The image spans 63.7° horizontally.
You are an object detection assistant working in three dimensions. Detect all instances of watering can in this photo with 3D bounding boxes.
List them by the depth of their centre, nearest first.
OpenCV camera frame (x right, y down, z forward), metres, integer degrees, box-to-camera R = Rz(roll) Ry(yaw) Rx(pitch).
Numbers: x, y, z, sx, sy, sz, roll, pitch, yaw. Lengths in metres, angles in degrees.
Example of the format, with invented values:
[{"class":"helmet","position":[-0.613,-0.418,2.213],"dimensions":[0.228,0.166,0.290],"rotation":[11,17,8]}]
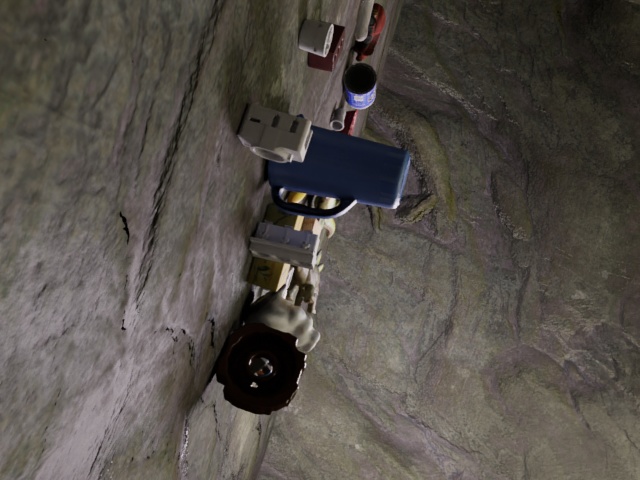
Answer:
[{"class":"watering can","position":[0.126,-0.619,1.120],"dimensions":[0.104,0.341,0.228],"rotation":[14,25,5]}]

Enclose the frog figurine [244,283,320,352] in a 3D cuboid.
[{"class":"frog figurine","position":[-0.084,0.190,1.129],"dimensions":[0.136,0.160,0.124],"rotation":[-36,-2,22]}]

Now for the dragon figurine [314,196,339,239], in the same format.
[{"class":"dragon figurine","position":[0.005,-0.082,1.630],"dimensions":[0.122,0.400,0.248],"rotation":[17,46,16]}]
